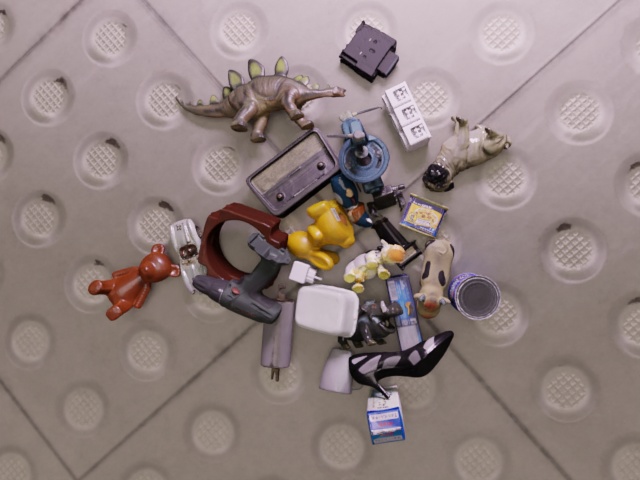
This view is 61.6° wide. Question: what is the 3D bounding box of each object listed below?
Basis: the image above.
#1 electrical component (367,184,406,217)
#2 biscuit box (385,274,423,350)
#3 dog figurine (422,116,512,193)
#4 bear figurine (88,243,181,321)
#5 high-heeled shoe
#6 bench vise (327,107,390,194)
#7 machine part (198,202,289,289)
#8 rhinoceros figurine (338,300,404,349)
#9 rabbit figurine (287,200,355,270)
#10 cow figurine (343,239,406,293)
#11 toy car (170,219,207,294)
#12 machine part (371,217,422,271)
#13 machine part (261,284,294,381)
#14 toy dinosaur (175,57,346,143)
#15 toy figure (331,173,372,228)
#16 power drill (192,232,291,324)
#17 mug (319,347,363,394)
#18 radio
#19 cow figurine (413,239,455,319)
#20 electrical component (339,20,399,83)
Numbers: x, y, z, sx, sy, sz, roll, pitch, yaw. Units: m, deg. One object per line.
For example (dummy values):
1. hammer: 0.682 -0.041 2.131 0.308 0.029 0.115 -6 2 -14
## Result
1. electrical component: 0.168 -0.096 1.348 0.102 0.078 0.045 -16 61 1
2. biscuit box: 0.211 0.186 1.333 0.059 0.063 0.202 -12 86 7
3. dog figurine: 0.360 -0.192 1.320 0.172 0.121 0.190 21 105 10
4. bear figurine: -0.472 0.104 1.391 0.196 0.132 0.120 -35 87 11
5. high-heeled shoe: 0.189 0.267 1.284 0.249 0.086 0.145 -39 50 -6
6. bench vise: 0.094 -0.228 1.267 0.129 0.240 0.223 -8 79 8
7. machine part: -0.192 0.020 1.349 0.201 0.087 0.201 20 113 8
8. rhinoceros figurine: 0.122 0.204 1.312 0.190 0.073 0.112 -27 65 37
9. rabbit figurine: -0.003 -0.004 1.357 0.173 0.122 0.162 -27 94 19
10. cow figurine: 0.137 0.053 1.322 0.167 0.098 0.068 -32 112 23
11. toy car: -0.336 0.044 1.409 0.074 0.056 0.201 -18 86 6
12. machine part: 0.189 0.003 1.356 0.084 0.039 0.139 -42 86 12
13. machine part: -0.108 0.234 1.365 0.079 0.079 0.243 3 89 7
14. toy dinosaur: -0.165 -0.353 1.366 0.472 0.105 0.198 -6 70 14
15. toy figure: 0.079 -0.092 1.339 0.058 0.064 0.154 -24 103 22
16. power drill: -0.178 0.087 1.279 0.232 0.086 0.207 31 109 2
17. mug: 0.058 0.326 1.340 0.110 0.080 0.107 5 79 12
18. radio: -0.060 -0.165 1.372 0.229 0.073 0.131 -37 84 5
19. cow figurine: 0.278 0.094 1.296 0.086 0.127 0.194 11 87 10
20. electrical component: 0.132 -0.472 1.367 0.134 0.058 0.115 34 94 7
